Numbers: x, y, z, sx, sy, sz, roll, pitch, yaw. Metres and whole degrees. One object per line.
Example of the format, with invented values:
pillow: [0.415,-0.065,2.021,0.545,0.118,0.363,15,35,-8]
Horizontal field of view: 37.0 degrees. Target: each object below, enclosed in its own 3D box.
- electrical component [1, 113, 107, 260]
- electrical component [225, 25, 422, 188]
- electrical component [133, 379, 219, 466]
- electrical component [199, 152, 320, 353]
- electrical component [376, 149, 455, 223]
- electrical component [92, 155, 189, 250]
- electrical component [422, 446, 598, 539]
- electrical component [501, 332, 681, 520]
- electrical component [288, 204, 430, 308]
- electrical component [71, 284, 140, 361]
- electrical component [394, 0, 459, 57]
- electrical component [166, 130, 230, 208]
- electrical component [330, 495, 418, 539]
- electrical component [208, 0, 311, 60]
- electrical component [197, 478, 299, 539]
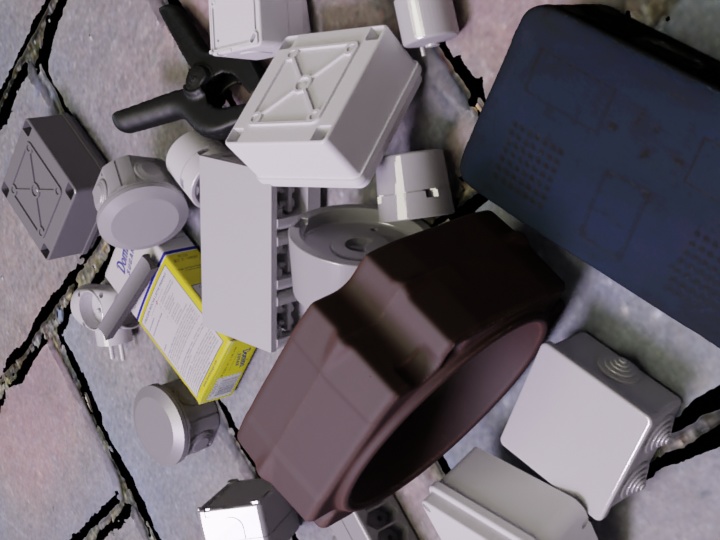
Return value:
electrical component: [-0.309,-0.085,1.102,0.108,0.056,0.108,52,131,21]
electrical component: [-0.026,-0.117,0.782,0.109,0.056,0.108,5,61,43]
electrical component: [-0.180,0.145,1.046,0.080,0.051,0.080,14,111,41]
electrical component: [-0.081,-0.019,0.896,0.089,0.062,0.150,16,112,40]
electrical component: [0.038,-0.061,0.776,0.055,0.055,0.047,-4,95,45]
electrical component: [-0.197,-0.060,0.959,0.080,0.080,0.051,-57,44,37]
electrical component: [0.105,0.183,0.744,0.113,0.057,0.078,21,145,52]
electrical component: [0.153,0.100,0.713,0.100,0.048,0.099,37,125,31]
electrical component: [0.000,0.000,0.796,0.108,0.108,0.060,26,124,37]
electrical component: [-0.253,0.054,1.096,0.077,0.044,0.079,1,102,44]
electrical component: [0.043,-0.190,0.745,0.040,0.040,0.078,-9,95,45]
electrical component: [-0.136,-0.089,0.937,0.047,0.055,0.055,45,128,30]
electrical component: [0.002,0.226,0.895,0.076,0.047,0.083,-43,71,42]
electrical component: [-0.078,-0.217,0.845,0.062,0.061,0.096,0,94,45]
electrical component: [-0.095,0.223,0.961,0.062,0.096,0.061,-10,95,16]
